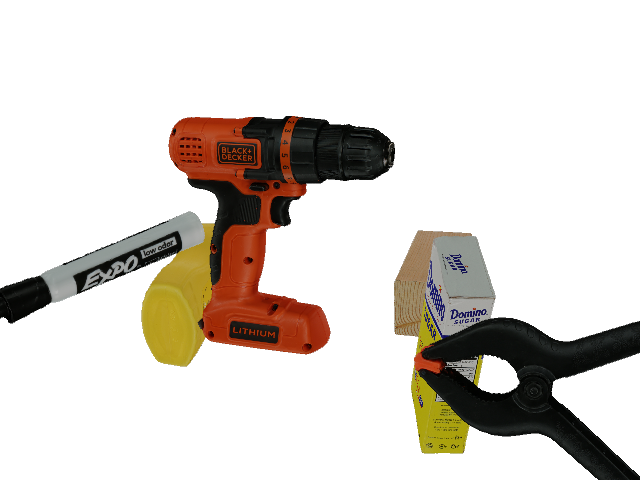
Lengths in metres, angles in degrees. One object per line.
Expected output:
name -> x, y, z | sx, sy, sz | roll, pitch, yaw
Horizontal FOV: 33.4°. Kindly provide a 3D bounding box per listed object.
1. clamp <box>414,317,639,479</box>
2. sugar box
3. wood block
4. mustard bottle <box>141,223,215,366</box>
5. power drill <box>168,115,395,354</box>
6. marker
clamp -> 0.147, 0.106, 0.703 | 0.172, 0.120, 0.039 | 2, -1, 20
sugar box -> 0.112, 0.093, 0.936 | 0.048, 0.176, 0.093 | 0, 33, -3
wood block -> 0.174, 0.063, 1.624 | 0.091, 0.090, 0.206 | 4, 22, 13
mustard bottle -> -0.119, 0.037, 1.087 | 0.058, 0.096, 0.191 | 6, 31, 14
power drill -> -0.030, -0.007, 0.854 | 0.185, 0.188, 0.057 | 5, 15, 21
marker -> -0.116, 0.014, 0.564 | 0.120, 0.020, 0.020 | -24, 13, -31
